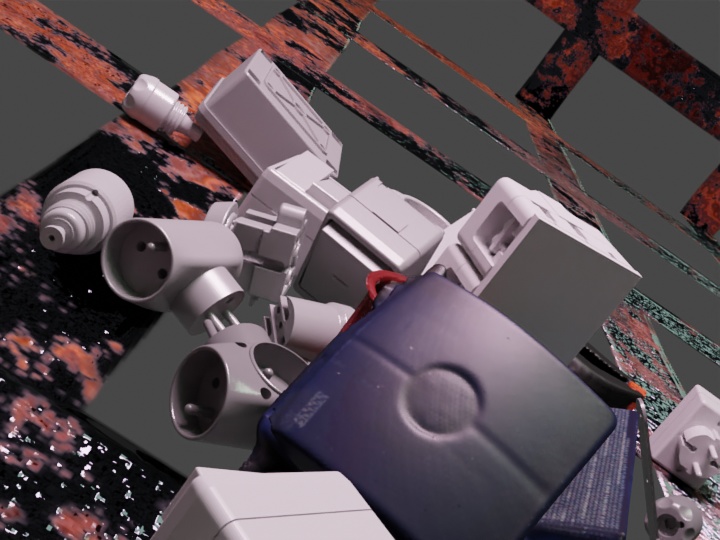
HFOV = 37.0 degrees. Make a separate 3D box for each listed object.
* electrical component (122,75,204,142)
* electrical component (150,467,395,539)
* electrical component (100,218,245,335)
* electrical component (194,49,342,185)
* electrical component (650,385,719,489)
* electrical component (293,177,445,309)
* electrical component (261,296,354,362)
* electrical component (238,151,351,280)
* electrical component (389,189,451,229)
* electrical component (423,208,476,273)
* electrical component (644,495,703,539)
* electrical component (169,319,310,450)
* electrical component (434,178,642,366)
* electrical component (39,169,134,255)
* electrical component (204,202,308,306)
[{"bbox_3d":[-0.145,-0.117,0.803,0.061,0.035,0.035,34,18,-16],"label":"electrical component"},{"bbox_3d":[-0.039,0.109,0.380,0.096,0.061,0.061,12,30,-52],"label":"electrical component"},{"bbox_3d":[-0.088,0.008,0.575,0.079,0.043,0.077,50,16,13],"label":"electrical component"},{"bbox_3d":[-0.068,-0.110,0.846,0.108,0.056,0.108,49,14,-15],"label":"electrical component"},{"bbox_3d":[0.274,0.142,0.866,0.047,0.065,0.076,36,18,-1],"label":"electrical component"},{"bbox_3d":[0.000,0.000,0.701,0.062,0.096,0.061,40,46,12],"label":"electrical component"},{"bbox_3d":[-0.029,0.036,0.622,0.046,0.040,0.040,16,26,-35],"label":"electrical component"},{"bbox_3d":[-0.040,-0.043,0.763,0.062,0.061,0.096,37,18,3],"label":"electrical component"},{"bbox_3d":[0.038,-0.019,0.850,0.054,0.059,0.095,25,21,-32],"label":"electrical component"},{"bbox_3d":[0.068,0.015,0.775,0.061,0.096,0.061,53,-5,42],"label":"electrical component"},{"bbox_3d":[0.220,0.172,0.742,0.035,0.035,0.061,45,17,25],"label":"electrical component"},{"bbox_3d":[-0.054,0.052,0.521,0.077,0.044,0.079,19,27,-43],"label":"electrical component"},{"bbox_3d":[0.083,0.029,0.661,0.089,0.150,0.061,26,21,-30],"label":"electrical component"},{"bbox_3d":[-0.146,-0.027,0.561,0.040,0.040,0.078,35,18,-5],"label":"electrical component"},{"bbox_3d":[-0.066,-0.013,0.646,0.055,0.066,0.048,16,18,3],"label":"electrical component"}]
